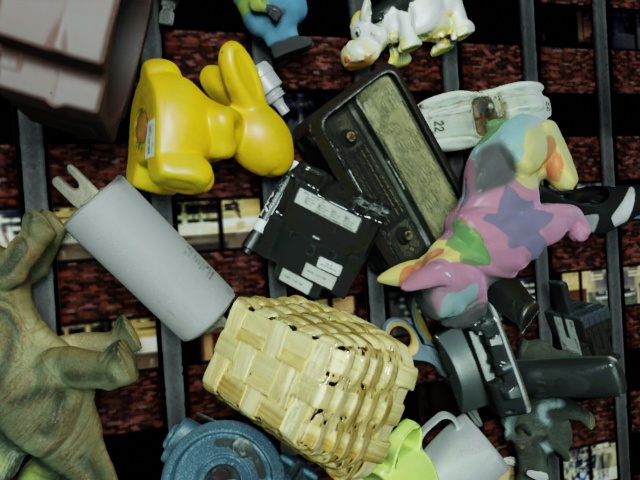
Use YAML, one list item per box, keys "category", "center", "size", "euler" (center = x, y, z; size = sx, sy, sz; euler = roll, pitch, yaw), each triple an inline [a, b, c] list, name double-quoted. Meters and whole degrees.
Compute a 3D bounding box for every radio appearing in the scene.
- category: "radio"
  center: [0.077, -0.072, 0.633]
  size: [0.131, 0.073, 0.229]
  euler: [-34, 99, -15]

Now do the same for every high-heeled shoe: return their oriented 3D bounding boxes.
- category: "high-heeled shoe"
  center: [0.302, -0.077, 0.683]
  size: [0.249, 0.086, 0.145]
  euler: [-17, 116, 2]

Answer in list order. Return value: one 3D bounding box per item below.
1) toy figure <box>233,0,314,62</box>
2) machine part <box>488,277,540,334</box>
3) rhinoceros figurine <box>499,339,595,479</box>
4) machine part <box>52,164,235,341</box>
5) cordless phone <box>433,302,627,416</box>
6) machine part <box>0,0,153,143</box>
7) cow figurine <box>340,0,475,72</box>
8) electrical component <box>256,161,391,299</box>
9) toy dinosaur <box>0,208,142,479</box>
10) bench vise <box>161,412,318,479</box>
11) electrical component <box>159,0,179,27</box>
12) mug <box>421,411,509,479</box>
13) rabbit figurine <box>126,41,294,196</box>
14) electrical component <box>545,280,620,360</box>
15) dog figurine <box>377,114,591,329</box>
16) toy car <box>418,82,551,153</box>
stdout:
- category: "toy figure"
  center: [-0.069, -0.285, 0.586]
  size: [0.089, 0.082, 0.180]
  euler: [-24, 99, -18]
- category: "machine part"
  center: [0.232, 0.057, 0.698]
  size: [0.084, 0.039, 0.138]
  euler: [-45, 102, -8]
- category: "rhinoceros figurine"
  center: [0.289, 0.225, 0.699]
  size: [0.112, 0.073, 0.190]
  euler: [4, 88, -18]
- category: "machine part"
  center: [-0.170, 0.021, 0.548]
  size: [0.079, 0.079, 0.243]
  euler: [-45, 106, -12]
- category: "cordless phone"
  center: [0.240, 0.131, 0.624]
  size: [0.089, 0.184, 0.146]
  euler: [-27, 99, -50]
- category: "machine part"
  center: [-0.208, -0.199, 0.478]
  size: [0.087, 0.201, 0.201]
  euler: [15, 86, -14]
- category: "cow figurine"
  center: [0.093, -0.261, 0.641]
  size: [0.167, 0.068, 0.098]
  euler: [-20, 90, -20]
- category: "electrical component"
  center: [-0.001, -0.002, 0.583]
  size: [0.115, 0.058, 0.134]
  euler: [30, 121, 7]
- category: "toy dinosaur"
  center: [-0.274, 0.135, 0.513]
  size: [0.198, 0.105, 0.471]
  euler: [-30, 89, -8]
- category: "bench vise"
  center: [-0.064, 0.258, 0.514]
  size: [0.224, 0.240, 0.129]
  euler: [41, 82, 3]
- category: "electrical component"
  center: [-0.156, -0.276, 0.566]
  size: [0.021, 0.063, 0.094]
  euler: [8, 90, -18]
- category: "mug"
  center: [0.158, 0.270, 0.656]
  size: [0.107, 0.081, 0.109]
  euler: [-41, 107, -4]
- category: "rabbit figurine"
  center: [-0.108, -0.117, 0.572]
  size: [0.173, 0.122, 0.162]
  euler: [5, 79, -31]
- category: "electrical component"
  center: [0.343, 0.105, 0.717]
  size: [0.048, 0.075, 0.119]
  euler: [-18, 93, -16]
- category: "dog figurine"
  center: [0.161, -0.015, 0.570]
  size: [0.219, 0.108, 0.191]
  euler: [-23, 99, -13]
- category: "toy car"
  center: [0.211, -0.156, 0.684]
  size: [0.202, 0.056, 0.073]
  euler: [-12, 94, -16]
